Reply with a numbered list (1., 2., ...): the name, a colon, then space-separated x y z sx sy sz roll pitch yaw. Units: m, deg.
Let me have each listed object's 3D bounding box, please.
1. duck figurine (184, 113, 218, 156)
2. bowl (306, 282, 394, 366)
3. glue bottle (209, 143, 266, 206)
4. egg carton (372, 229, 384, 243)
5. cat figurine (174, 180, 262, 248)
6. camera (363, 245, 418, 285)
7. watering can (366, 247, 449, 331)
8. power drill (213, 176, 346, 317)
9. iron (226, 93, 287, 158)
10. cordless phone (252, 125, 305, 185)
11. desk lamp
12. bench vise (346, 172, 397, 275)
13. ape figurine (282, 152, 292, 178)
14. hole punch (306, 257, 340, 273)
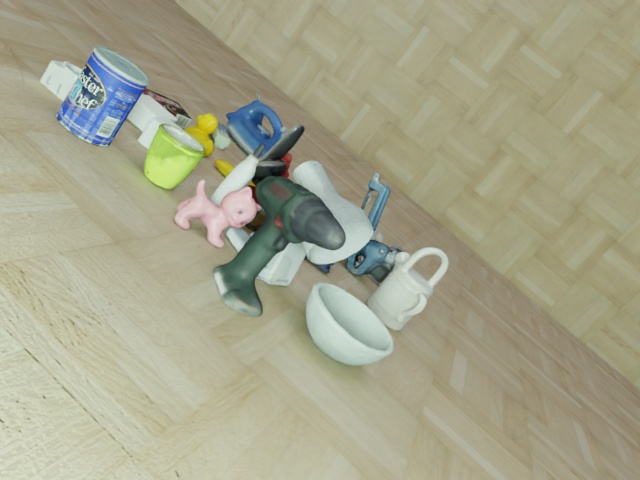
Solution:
1. duck figurine: -0.272 -0.256 1.353 0.078 0.086 0.104 21 23 -47
2. bowl: 0.035 0.150 0.940 0.168 0.074 0.167 36 16 -11
3. glue bottle: -0.151 -0.108 1.054 0.037 0.173 0.078 39 16 0
4. egg carton: 0.107 -0.027 1.597 0.150 0.069 0.108 49 18 31
5. cat figurine: -0.165 -0.056 0.981 0.128 0.117 0.067 31 17 -26
6. camera: 0.192 0.069 1.464 0.143 0.100 0.137 41 16 9
7. watering can: 0.194 0.089 1.240 0.101 0.194 0.172 22 23 -46
8. power drill: -0.066 0.008 0.858 0.076 0.208 0.229 26 20 -37
9. iron: -0.159 -0.310 1.653 0.257 0.141 0.119 49 18 31
10. cordless phone: -0.115 -0.213 1.405 0.094 0.185 0.148 38 16 -1
11. desk lamp: -0.033 -0.019 0.998 0.118 0.213 0.202 16 27 -54
12. bench vise: 0.117 -0.038 1.373 0.207 0.219 0.121 38 16 -2
13. ape figurine: -0.110 -0.198 1.545 0.078 0.092 0.076 31 17 -25
14. hole punch: 0.012 0.004 1.258 0.101 0.091 0.108 36 16 -9
